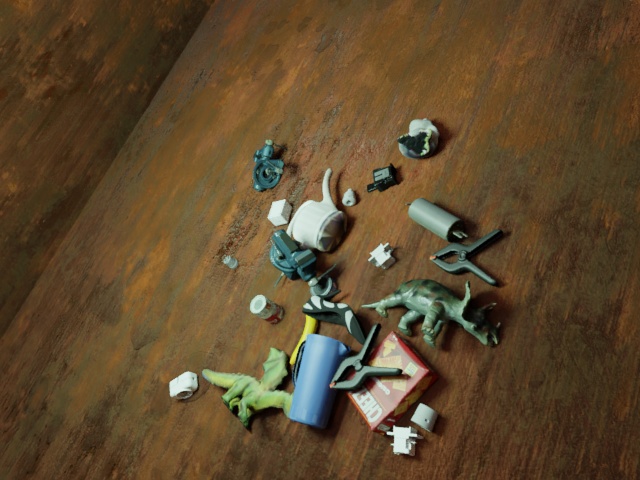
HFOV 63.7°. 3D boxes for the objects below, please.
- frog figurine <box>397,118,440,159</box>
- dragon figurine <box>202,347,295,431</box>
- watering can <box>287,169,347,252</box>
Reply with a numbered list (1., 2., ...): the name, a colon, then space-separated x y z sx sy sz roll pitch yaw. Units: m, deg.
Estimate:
1. frog figurine: 0.339 -0.345 1.754 0.136 0.122 0.162 -34 9 26
2. dragon figurine: -0.199 0.443 1.620 0.245 0.119 0.415 -41 43 -17
3. watering can: 0.005 -0.091 1.807 0.226 0.102 0.350 22 78 44
